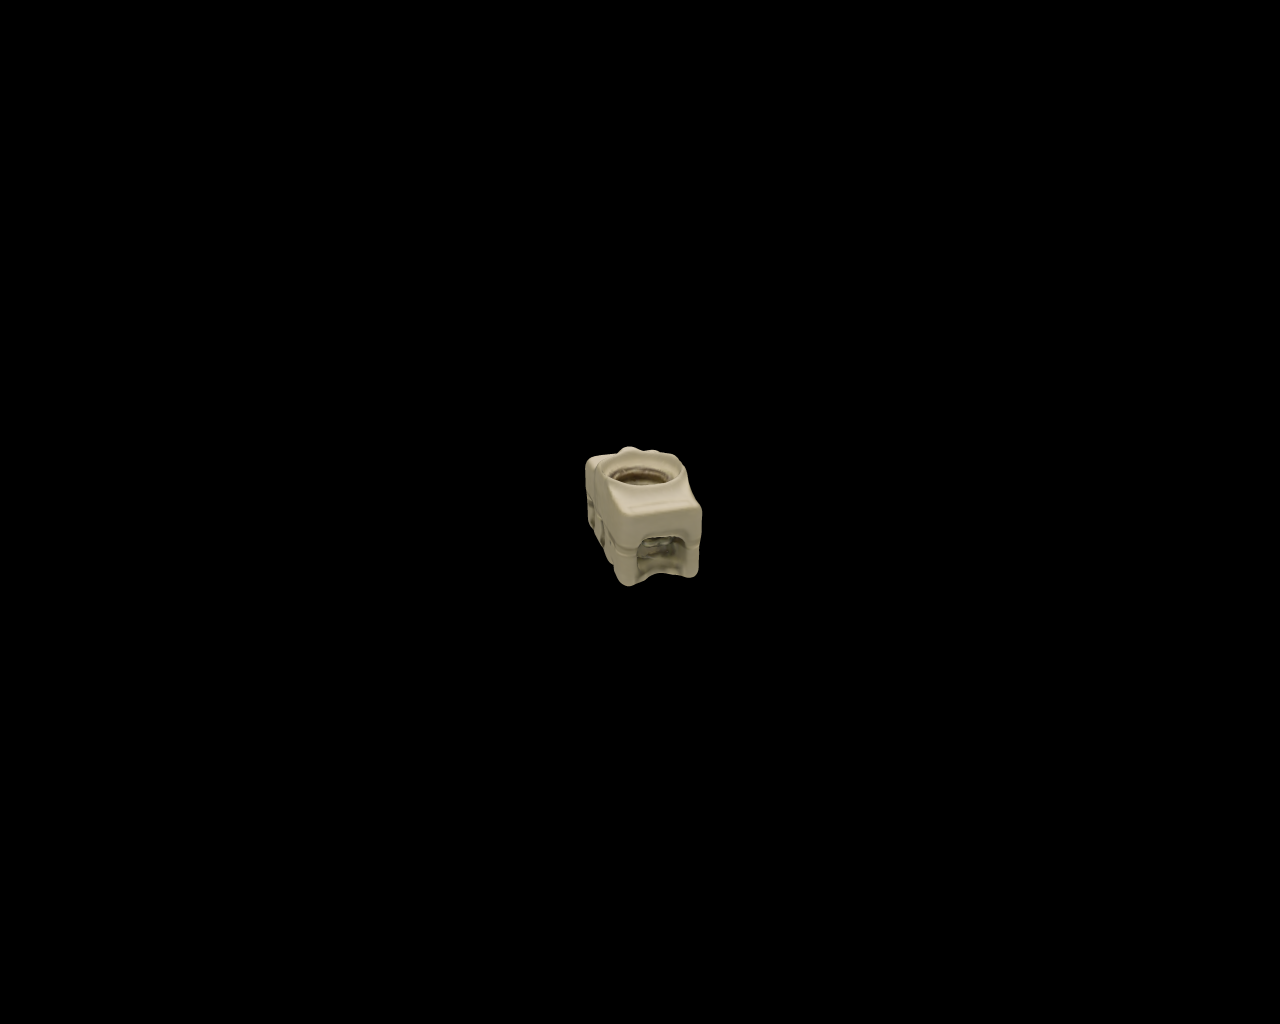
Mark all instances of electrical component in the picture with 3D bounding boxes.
[{"bbox_3d":[0.001,-0.003,0.650,0.050,0.055,0.090,-7,27,-14],"label":"electrical component"}]
